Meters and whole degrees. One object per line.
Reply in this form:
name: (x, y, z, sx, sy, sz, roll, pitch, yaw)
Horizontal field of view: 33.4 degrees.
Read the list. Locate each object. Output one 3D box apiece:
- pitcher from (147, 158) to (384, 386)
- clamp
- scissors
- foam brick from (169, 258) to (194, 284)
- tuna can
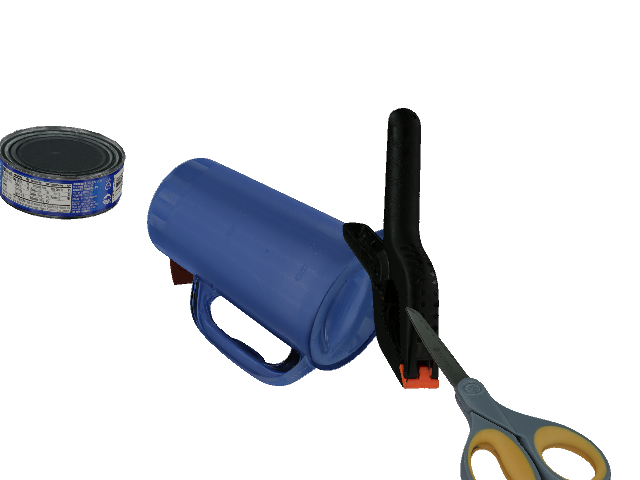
pitcher: (-0.058, 0.021, 1.032, 0.243, 0.145, 0.148, 29, 31, 30)
clamp: (0.061, 0.014, 0.826, 0.036, 0.210, 0.165, 1, -42, -14)
scissors: (0.115, 0.102, 0.670, 0.096, 0.016, 0.202, 0, 33, -6)
foam brick: (-0.140, 0.015, 1.257, 0.078, 0.053, 0.051, -7, 27, -7)
tuna can: (-0.179, -0.047, 0.738, 0.086, 0.034, 0.086, 8, 27, -4)
